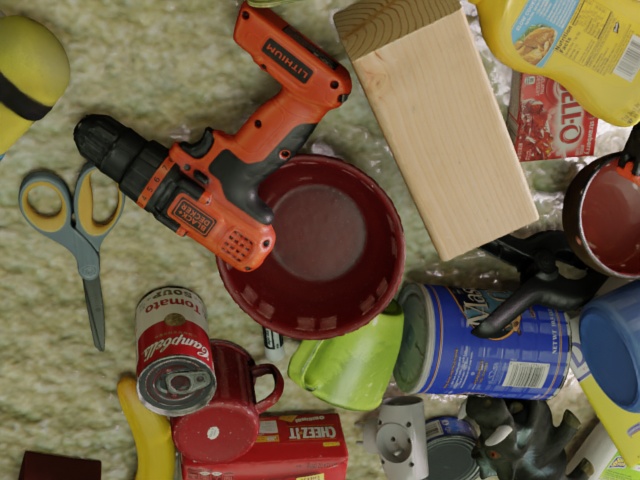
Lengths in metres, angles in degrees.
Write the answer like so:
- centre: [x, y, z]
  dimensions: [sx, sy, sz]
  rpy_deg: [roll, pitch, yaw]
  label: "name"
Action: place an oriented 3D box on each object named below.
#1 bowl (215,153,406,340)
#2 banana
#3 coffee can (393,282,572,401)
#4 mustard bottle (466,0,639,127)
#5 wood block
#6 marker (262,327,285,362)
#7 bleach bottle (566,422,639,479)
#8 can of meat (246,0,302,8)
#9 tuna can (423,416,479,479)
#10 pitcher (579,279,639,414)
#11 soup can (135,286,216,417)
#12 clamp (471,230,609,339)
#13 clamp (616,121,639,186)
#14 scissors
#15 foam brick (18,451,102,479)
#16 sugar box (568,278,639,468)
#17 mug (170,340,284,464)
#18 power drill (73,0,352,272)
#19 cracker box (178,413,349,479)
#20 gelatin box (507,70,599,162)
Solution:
- centre: [-0.006, 0.001, 0.909]
  dimensions: [0.162, 0.055, 0.162]
  rpy_deg: [2, 105, 7]
  label: "bowl"
- centre: [-0.176, 0.217, 1.057]
  dimensions: [0.069, 0.037, 0.198]
  rpy_deg: [5, 123, -16]
  label: "banana"
- centre: [0.148, 0.095, 0.995]
  dimensions: [0.140, 0.103, 0.103]
  rpy_deg: [5, 123, -14]
  label: "coffee can"
- centre: [0.184, -0.171, 0.832]
  dimensions: [0.191, 0.058, 0.096]
  rpy_deg: [27, 97, -13]
  label: "mustard bottle"
- centre: [0.095, -0.097, 0.860]
  dimensions: [0.091, 0.090, 0.206]
  rpy_deg: [-24, 125, 6]
  label: "wood block"
- centre: [-0.047, 0.061, 0.985]
  dimensions: [0.020, 0.020, 0.121]
  rpy_deg: [-8, 125, -5]
  label: "marker"
- centre: [0.323, 0.255, 1.165]
  dimensions: [0.102, 0.068, 0.251]
  rpy_deg: [14, 118, -20]
  label: "bleach bottle"
- centre: [-0.012, -0.224, 0.773]
  dimensions: [0.102, 0.057, 0.084]
  rpy_deg: [-12, 123, -3]
  label: "can of meat"
- centre: [0.129, 0.227, 1.124]
  dimensions: [0.086, 0.034, 0.086]
  rpy_deg: [-5, 125, -8]
  label: "tuna can"
- centre: [0.365, 0.076, 0.971]
  dimensions: [0.242, 0.149, 0.145]
  rpy_deg: [-20, 167, -14]
  label: "pitcher"
- centre: [-0.129, 0.097, 0.942]
  dimensions: [0.068, 0.102, 0.068]
  rpy_deg: [-5, 125, -8]
  label: "soup can"
- centre: [0.190, 0.020, 0.971]
  dimensions: [0.171, 0.120, 0.039]
  rpy_deg: [-9, 163, -28]
  label: "clamp"
- centre: [0.329, -0.131, 0.891]
  dimensions: [0.210, 0.036, 0.164]
  rpy_deg: [-38, 121, -4]
  label: "clamp"
- centre: [-0.218, 0.015, 0.922]
  dimensions: [0.096, 0.016, 0.202]
  rpy_deg: [7, 122, -18]
  label: "scissors"
- centre: [-0.259, 0.249, 1.054]
  dimensions: [0.078, 0.053, 0.051]
  rpy_deg: [13, 121, -18]
  label: "foam brick"
- centre: [0.302, 0.130, 1.053]
  dimensions: [0.093, 0.048, 0.176]
  rpy_deg: [-31, 108, 10]
  label: "sugar box"
- centre: [-0.089, 0.151, 1.000]
  dimensions: [0.117, 0.081, 0.093]
  rpy_deg: [-17, 125, 1]
  label: "mug"
- centre: [-0.079, -0.091, 0.836]
  dimensions: [0.184, 0.057, 0.188]
  rpy_deg: [35, 110, -7]
  label: "power drill"
- centre: [-0.064, 0.279, 1.100]
  dimensions: [0.164, 0.072, 0.214]
  rpy_deg: [-1, 125, -10]
  label: "cracker box"
- centre: [0.199, -0.112, 0.906]
  dimensions: [0.073, 0.030, 0.089]
  rpy_deg: [-6, 125, -7]
  label: "gelatin box"
